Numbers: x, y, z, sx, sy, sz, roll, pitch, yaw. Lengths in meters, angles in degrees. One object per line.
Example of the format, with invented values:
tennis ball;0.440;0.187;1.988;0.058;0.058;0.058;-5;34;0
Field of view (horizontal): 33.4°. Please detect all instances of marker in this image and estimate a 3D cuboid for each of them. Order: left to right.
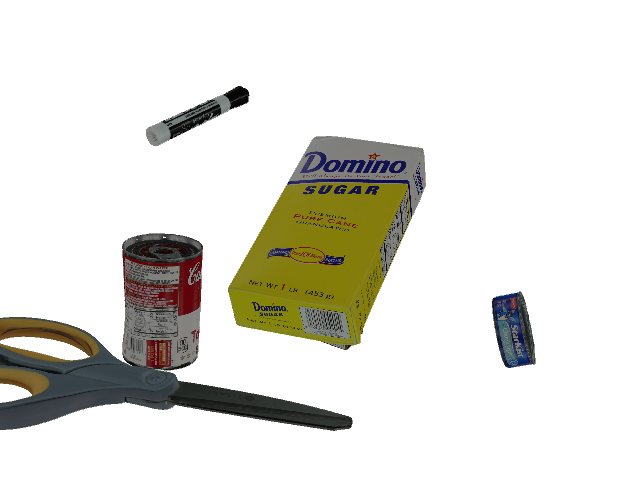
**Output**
marker;-0.115;-0.121;1.025;0.120;0.020;0.020;-32;20;-36

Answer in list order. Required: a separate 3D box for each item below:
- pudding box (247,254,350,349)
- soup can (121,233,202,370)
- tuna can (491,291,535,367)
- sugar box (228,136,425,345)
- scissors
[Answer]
pudding box;-0.015;0.053;1.083;0.114;0.090;0.039;16;44;28
soup can;-0.136;0.053;0.915;0.068;0.102;0.068;4;18;-1
tuna can;0.224;0.104;1.240;0.034;0.086;0.086;-12;-3;15
sugar box;0.010;-0.006;0.781;0.093;0.176;0.048;9;-42;18
scissors;-0.095;0.077;0.504;0.202;0.016;0.096;15;28;26
